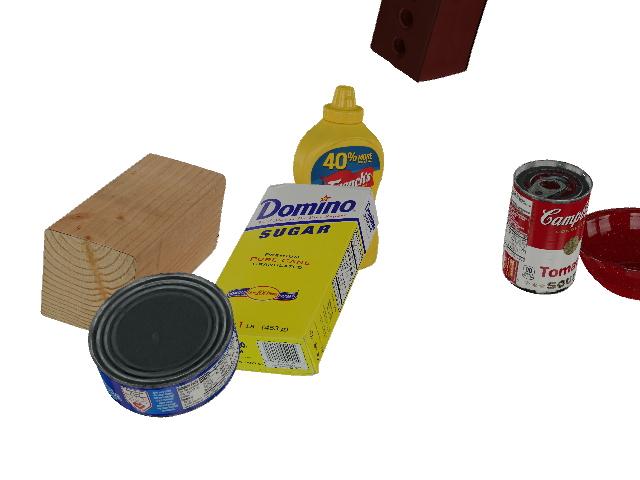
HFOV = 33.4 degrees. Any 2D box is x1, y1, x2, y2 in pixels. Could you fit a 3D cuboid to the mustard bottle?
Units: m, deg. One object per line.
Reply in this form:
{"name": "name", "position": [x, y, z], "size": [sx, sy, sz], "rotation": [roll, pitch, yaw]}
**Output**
{"name": "mustard bottle", "position": [0.018, -0.063, 1.099], "size": [0.096, 0.192, 0.058], "rotation": [-5, 21, -24]}

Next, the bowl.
{"name": "bowl", "position": [0.350, 0.020, 1.156], "size": [0.162, 0.055, 0.162], "rotation": [-1, 26, 0]}

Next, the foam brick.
{"name": "foam brick", "position": [0.076, -0.156, 0.730], "size": [0.051, 0.078, 0.053], "rotation": [-22, 49, -36]}

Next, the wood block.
{"name": "wood block", "position": [-0.174, 0.000, 1.023], "size": [0.090, 0.091, 0.205], "rotation": [17, 27, 11]}

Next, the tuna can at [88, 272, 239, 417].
{"name": "tuna can", "position": [-0.091, 0.061, 0.631], "size": [0.086, 0.086, 0.034], "rotation": [0, -44, 8]}

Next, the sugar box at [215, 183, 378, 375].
{"name": "sugar box", "position": [-0.023, 0.024, 0.821], "size": [0.093, 0.048, 0.176], "rotation": [3, 44, 20]}

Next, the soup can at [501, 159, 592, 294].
{"name": "soup can", "position": [0.200, -0.011, 0.952], "size": [0.068, 0.102, 0.068], "rotation": [1, 34, -1]}
